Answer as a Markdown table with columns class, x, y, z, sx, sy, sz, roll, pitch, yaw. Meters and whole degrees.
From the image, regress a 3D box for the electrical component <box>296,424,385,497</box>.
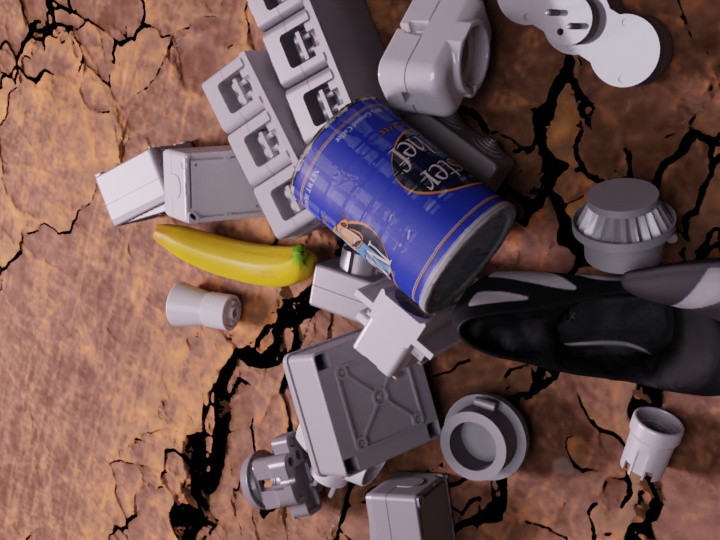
| class | x | y | z | sx | sy | sz | roll | pitch | yaw |
| --- | --- | --- | --- | --- | --- | --- | --- | --- | --- |
| electrical component | -0.022 | 0.173 | 0.989 | 0.077 | 0.044 | 0.079 | 32 | 115 | 21 |

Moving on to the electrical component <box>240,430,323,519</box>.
| class | x | y | z | sx | sy | sz | roll | pitch | yaw |
| --- | --- | --- | --- | --- | --- | --- | --- | --- | --- |
| electrical component | -0.076 | 0.196 | 1.019 | 0.057 | 0.058 | 0.078 | -16 | 92 | 30 |

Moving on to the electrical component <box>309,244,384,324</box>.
| class | x | y | z | sx | sy | sz | roll | pitch | yaw |
| --- | --- | --- | --- | --- | --- | --- | --- | --- | --- |
| electrical component | 0.000 | 0.000 | 0.936 | 0.066 | 0.047 | 0.076 | 19 | 109 | 26 |

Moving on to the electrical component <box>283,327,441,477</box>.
| class | x | y | z | sx | sy | sz | roll | pitch | yaw |
| --- | --- | --- | --- | --- | --- | --- | --- | --- | --- |
| electrical component | 0.002 | 0.108 | 0.918 | 0.056 | 0.109 | 0.108 | -12 | 95 | 56 |

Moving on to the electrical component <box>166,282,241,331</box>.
| class | x | y | z | sx | sy | sz | roll | pitch | yaw |
| --- | --- | --- | --- | --- | --- | --- | --- | --- | --- |
| electrical component | -0.148 | 0.037 | 1.038 | 0.065 | 0.044 | 0.044 | 8 | 105 | 24 |

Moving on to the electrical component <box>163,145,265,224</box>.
| class | x | y | z | sx | sy | sz | roll | pitch | yaw |
| --- | --- | --- | --- | --- | --- | --- | --- | --- | --- |
| electrical component | -0.126 | -0.080 | 0.976 | 0.061 | 0.096 | 0.061 | 19 | 113 | 56 |

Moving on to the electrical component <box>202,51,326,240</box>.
| class | x | y | z | sx | sy | sz | roll | pitch | yaw |
| --- | --- | --- | --- | --- | --- | --- | --- | --- | --- |
| electrical component | -0.063 | -0.108 | 0.925 | 0.062 | 0.089 | 0.150 | -29 | 85 | 32 |

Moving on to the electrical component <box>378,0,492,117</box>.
| class | x | y | z | sx | sy | sz | roll | pitch | yaw |
| --- | --- | --- | --- | --- | --- | --- | --- | --- | --- |
| electrical component | 0.063 | -0.168 | 0.835 | 0.059 | 0.053 | 0.095 | 13 | 62 | 28 |

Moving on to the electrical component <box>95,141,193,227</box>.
| class | x | y | z | sx | sy | sz | roll | pitch | yaw |
| --- | --- | --- | --- | --- | --- | --- | --- | --- | --- |
| electrical component | -0.203 | -0.077 | 1.032 | 0.096 | 0.062 | 0.061 | -21 | 89 | 33 |

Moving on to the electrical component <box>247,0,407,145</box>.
| class | x | y | z | sx | sy | sz | roll | pitch | yaw |
| --- | --- | --- | --- | --- | --- | --- | --- | --- | --- |
| electrical component | -0.031 | -0.183 | 0.890 | 0.062 | 0.089 | 0.150 | -23 | 89 | 32 |

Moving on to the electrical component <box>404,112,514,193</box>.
| class | x | y | z | sx | sy | sz | roll | pitch | yaw |
| --- | --- | --- | --- | --- | --- | --- | --- | --- | --- |
| electrical component | 0.066 | -0.076 | 0.879 | 0.100 | 0.048 | 0.099 | 39 | 117 | 18 |

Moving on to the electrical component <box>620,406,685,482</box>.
| class | x | y | z | sx | sy | sz | roll | pitch | yaw |
| --- | --- | --- | --- | --- | --- | --- | --- | --- | --- |
| electrical component | 0.226 | 0.136 | 0.837 | 0.040 | 0.040 | 0.046 | 25 | 119 | 24 |

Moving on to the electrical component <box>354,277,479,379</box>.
| class | x | y | z | sx | sy | sz | roll | pitch | yaw |
| --- | --- | --- | --- | --- | --- | --- | --- | --- | --- |
| electrical component | 0.051 | 0.038 | 0.870 | 0.079 | 0.121 | 0.063 | 40 | 120 | 18 |

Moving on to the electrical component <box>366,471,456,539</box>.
| class | x | y | z | sx | sy | sz | roll | pitch | yaw |
| --- | --- | --- | --- | --- | --- | --- | --- | --- | --- |
| electrical component | 0.045 | 0.233 | 0.952 | 0.061 | 0.062 | 0.096 | -4 | 99 | 32 |

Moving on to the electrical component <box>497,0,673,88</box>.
| class | x | y | z | sx | sy | sz | roll | pitch | yaw |
| --- | --- | --- | --- | --- | --- | --- | --- | --- | --- |
| electrical component | 0.158 | -0.183 | 0.786 | 0.138 | 0.074 | 0.052 | 38 | 117 | 18 |
